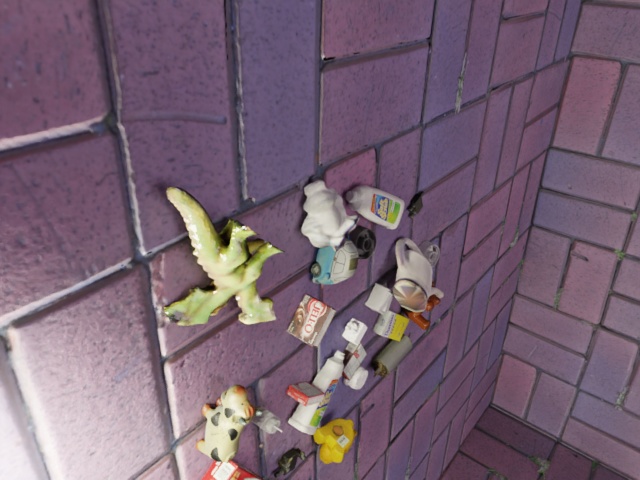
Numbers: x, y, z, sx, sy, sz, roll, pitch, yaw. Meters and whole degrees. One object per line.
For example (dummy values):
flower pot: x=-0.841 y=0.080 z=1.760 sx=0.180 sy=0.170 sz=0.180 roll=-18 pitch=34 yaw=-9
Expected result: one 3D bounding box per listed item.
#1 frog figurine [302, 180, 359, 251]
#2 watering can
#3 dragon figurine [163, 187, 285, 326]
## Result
frog figurine: x=0.004 y=-0.063 z=1.259 sx=0.158 sy=0.122 sz=0.139 roll=46 pitch=75 yaw=-16
watering can: x=0.340 y=0.150 z=1.751 sx=0.342 sy=0.103 sz=0.230 roll=53 pitch=39 yaw=-29
dragon figurine: x=-0.209 y=0.071 z=1.020 sx=0.405 sy=0.123 sz=0.243 roll=35 pitch=87 yaw=-47
